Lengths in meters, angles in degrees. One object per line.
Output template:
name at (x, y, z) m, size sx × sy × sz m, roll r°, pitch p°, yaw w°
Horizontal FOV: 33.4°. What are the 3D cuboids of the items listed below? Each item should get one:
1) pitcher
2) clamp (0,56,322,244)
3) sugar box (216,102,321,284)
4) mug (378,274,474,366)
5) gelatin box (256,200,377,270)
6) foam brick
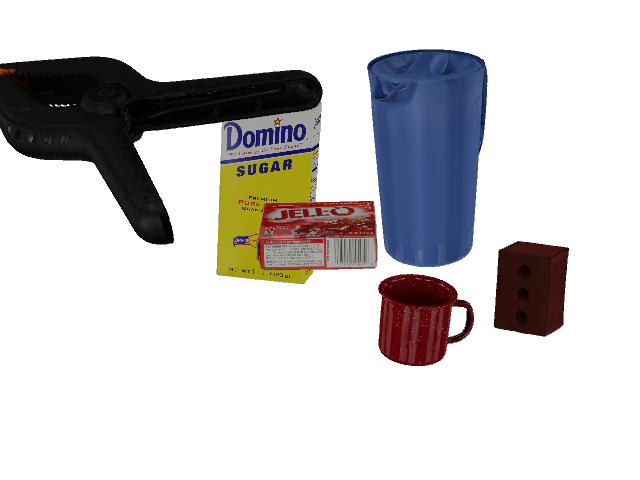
pitcher at (0.133, -0.100, 1.263) m, size 0.149 × 0.243 × 0.145 m, roll -4°, pitch 25°, yaw -1°
clamp at (-0.114, -0.077, 0.642) m, size 0.210 × 0.036 × 0.164 m, roll 22°, pitch 45°, yaw 31°
sugar box at (-0.051, -0.050, 1.043) m, size 0.093 × 0.176 × 0.048 m, roll 5°, pitch 17°, yaw 9°
mug at (0.123, 0.095, 1.262) m, size 0.117 × 0.081 × 0.093 m, roll 0°, pitch 22°, yaw -8°
gelatin box at (-0.002, -0.005, 0.813) m, size 0.089 × 0.030 × 0.073 m, roll -1°, pitch 22°, yaw 2°
foam brick at (0.197, 0.045, 0.998) m, size 0.053 × 0.078 × 0.051 m, roll 8°, pitch 15°, yaw 30°
